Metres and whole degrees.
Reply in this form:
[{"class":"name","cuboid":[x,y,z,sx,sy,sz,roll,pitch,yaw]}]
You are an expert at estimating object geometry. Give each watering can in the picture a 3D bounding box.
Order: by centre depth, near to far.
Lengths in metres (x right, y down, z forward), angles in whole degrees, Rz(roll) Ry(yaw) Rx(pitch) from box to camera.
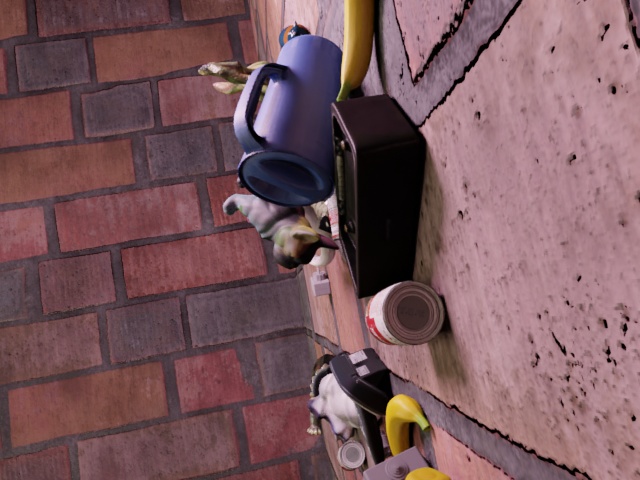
[{"class":"watering can","cuboid":[0.003,-0.053,1.049,0.348,0.104,0.223,-170,74,-67]}]

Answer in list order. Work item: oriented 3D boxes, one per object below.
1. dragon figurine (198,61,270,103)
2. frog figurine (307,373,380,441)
[{"class":"dragon figurine","cuboid":[-0.156,-0.356,1.122,0.243,0.411,0.122,1,-84,-58]},{"class":"frog figurine","cuboid":[0.070,0.323,1.046,0.156,0.124,0.139,-45,72,40]}]
